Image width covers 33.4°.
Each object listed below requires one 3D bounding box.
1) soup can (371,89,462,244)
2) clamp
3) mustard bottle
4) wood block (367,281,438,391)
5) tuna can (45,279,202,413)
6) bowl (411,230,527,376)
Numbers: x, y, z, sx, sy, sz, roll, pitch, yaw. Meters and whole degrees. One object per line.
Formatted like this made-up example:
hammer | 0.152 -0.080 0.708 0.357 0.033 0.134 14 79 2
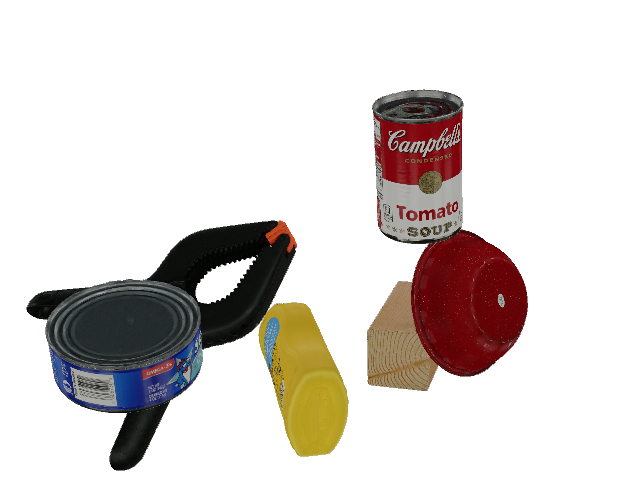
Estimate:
soup can | 0.075 -0.057 0.819 0.068 0.102 0.068 -3 26 1
clamp | -0.115 0.048 0.805 0.165 0.210 0.036 45 -8 28
mustard bottle | -0.023 0.116 1.034 0.058 0.096 0.192 -5 28 -12
wood block | 0.137 0.138 1.596 0.091 0.090 0.205 4 19 15
tuna can | -0.109 0.058 0.601 0.086 0.034 0.086 -1 30 0
bowl | 0.174 0.066 1.152 0.161 0.162 0.055 0 -6 -40
